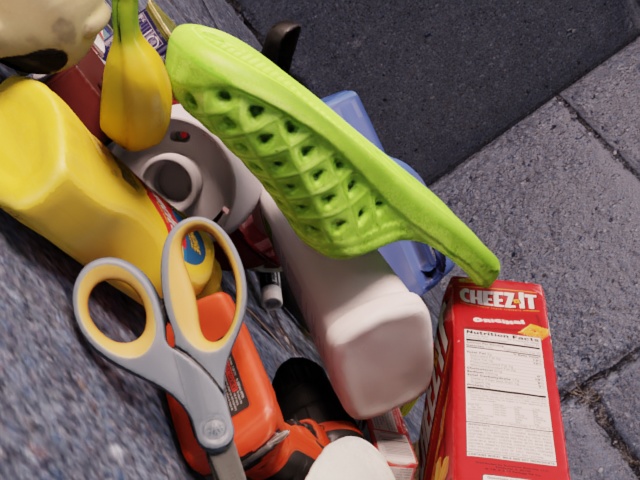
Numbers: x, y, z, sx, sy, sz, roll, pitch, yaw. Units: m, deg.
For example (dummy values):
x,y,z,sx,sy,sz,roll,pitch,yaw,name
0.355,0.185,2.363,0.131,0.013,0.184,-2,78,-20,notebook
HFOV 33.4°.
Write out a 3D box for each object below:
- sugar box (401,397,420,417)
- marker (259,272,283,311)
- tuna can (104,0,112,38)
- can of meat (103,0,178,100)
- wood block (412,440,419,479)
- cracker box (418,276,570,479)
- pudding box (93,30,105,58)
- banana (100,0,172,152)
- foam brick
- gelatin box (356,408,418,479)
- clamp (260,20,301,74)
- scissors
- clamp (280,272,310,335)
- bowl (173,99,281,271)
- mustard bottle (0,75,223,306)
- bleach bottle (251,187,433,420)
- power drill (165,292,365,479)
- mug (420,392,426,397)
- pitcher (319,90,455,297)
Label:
x,y,z,sx,sy,sz,roll,pitch,yaw,name
0.040,0.085,1.050,0.176,0.048,0.093,55,-34,25,sugar box
-0.047,0.011,0.963,0.020,0.020,0.121,48,26,-43,marker
-0.202,-0.192,0.968,0.086,0.034,0.086,53,7,-10,tuna can
-0.144,-0.140,0.899,0.057,0.084,0.102,58,8,29,can of meat
0.130,0.245,0.878,0.206,0.090,0.091,48,11,-44,wood block
0.100,0.148,0.670,0.213,0.072,0.164,-79,176,-59,cracker box
-0.212,-0.182,0.841,0.090,0.039,0.113,49,7,-29,pudding box
-0.100,-0.082,0.580,0.198,0.037,0.069,-173,-91,-78,banana
-0.156,-0.084,0.690,0.053,0.051,0.078,52,7,-18,foam brick
0.041,0.162,0.750,0.030,0.073,0.089,8,21,-10,gelatin box
-0.048,-0.097,0.866,0.210,0.036,0.164,9,-52,50,clamp
-0.072,0.087,0.522,0.016,0.096,0.202,116,-29,-75,scissors
-0.046,0.013,1.024,0.120,0.039,0.171,9,44,-58,clamp
-0.096,-0.032,0.825,0.162,0.055,0.162,53,7,-10,bowl
-0.111,-0.007,0.601,0.096,0.058,0.191,51,3,40,mustard bottle
-0.005,0.001,0.742,0.102,0.068,0.251,80,-15,-45,bleach bottle
-0.021,0.110,0.639,0.187,0.057,0.184,48,10,-45,power drill
0.078,0.130,1.133,0.081,0.093,0.117,52,-25,20,mug
0.043,-0.041,1.193,0.145,0.149,0.243,-120,-173,-81,pitcher
